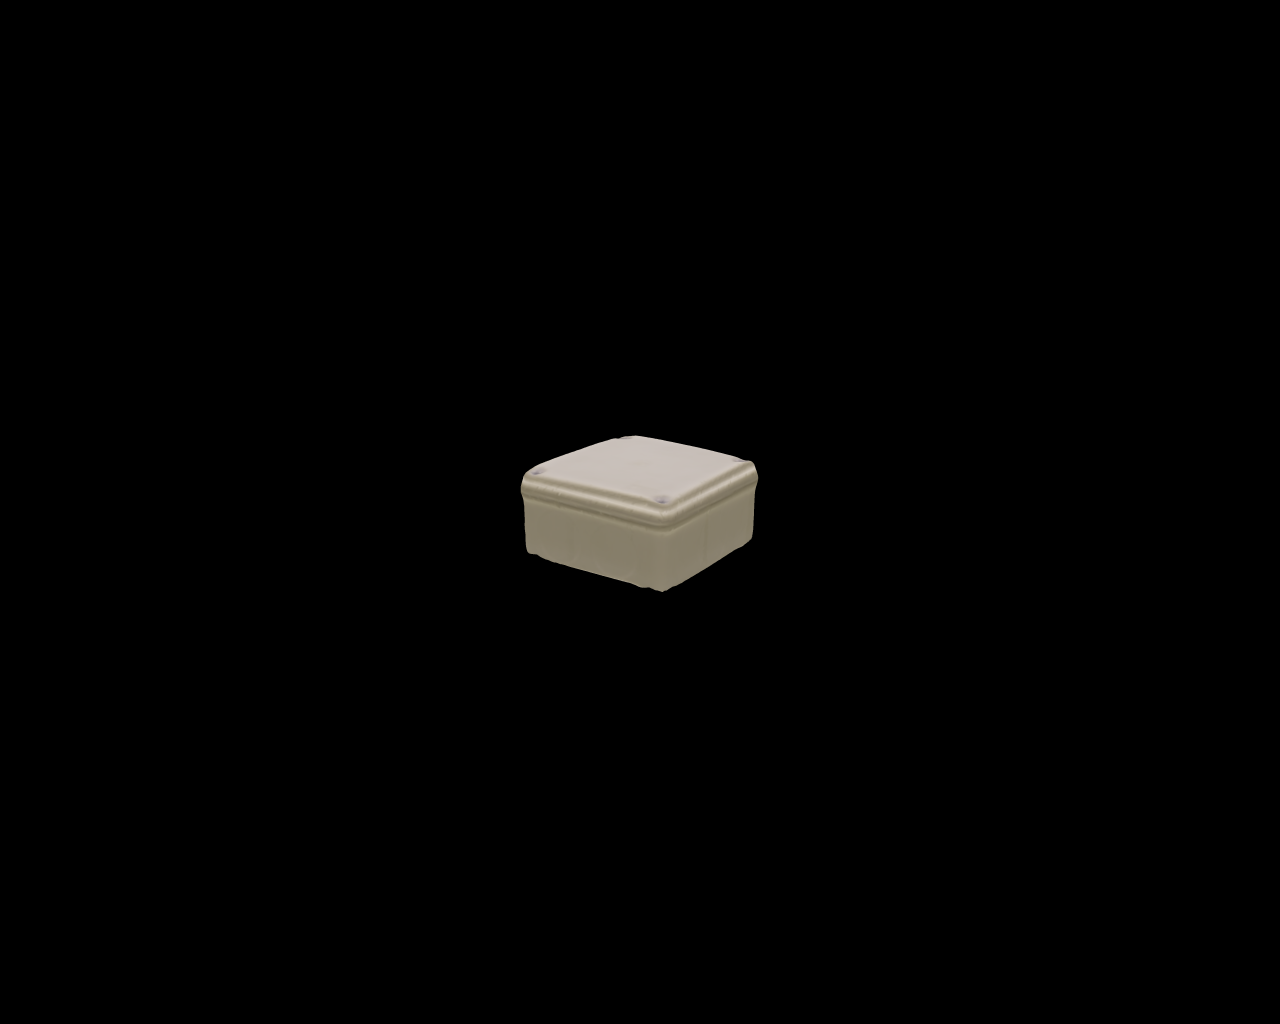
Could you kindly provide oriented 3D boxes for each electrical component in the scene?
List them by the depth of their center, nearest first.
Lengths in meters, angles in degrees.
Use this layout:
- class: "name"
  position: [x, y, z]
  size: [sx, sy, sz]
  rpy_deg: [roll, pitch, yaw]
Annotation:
- class: "electrical component"
  position: [0.001, -0.003, 0.650]
  size: [0.109, 0.056, 0.109]
  rpy_deg: [14, 24, 33]
